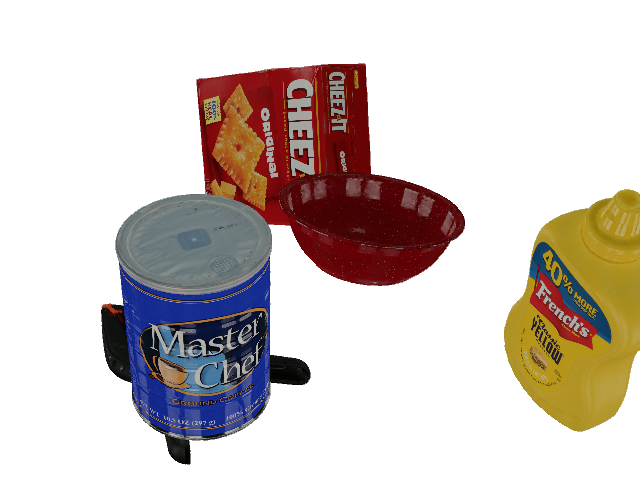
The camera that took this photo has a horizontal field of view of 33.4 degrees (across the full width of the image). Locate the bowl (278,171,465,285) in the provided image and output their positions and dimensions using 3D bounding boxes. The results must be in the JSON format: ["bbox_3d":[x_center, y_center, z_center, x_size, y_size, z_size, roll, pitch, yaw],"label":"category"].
[{"bbox_3d":[0.041,-0.005,0.922,0.162,0.055,0.162,6,24,-3],"label":"bowl"}]

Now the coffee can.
[{"bbox_3d":[-0.085,0.053,0.742,0.103,0.140,0.103,1,37,-1],"label":"coffee can"}]

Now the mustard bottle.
[{"bbox_3d":[0.171,0.037,0.678,0.058,0.096,0.192,-19,-35,-18],"label":"mustard bottle"}]

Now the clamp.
[{"bbox_3d":[-0.125,0.113,0.997,0.164,0.036,0.210,-22,42,-37],"label":"clamp"}]

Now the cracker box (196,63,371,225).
[{"bbox_3d":[-0.043,-0.100,1.140,0.071,0.164,0.214,-9,9,-40],"label":"cracker box"}]
